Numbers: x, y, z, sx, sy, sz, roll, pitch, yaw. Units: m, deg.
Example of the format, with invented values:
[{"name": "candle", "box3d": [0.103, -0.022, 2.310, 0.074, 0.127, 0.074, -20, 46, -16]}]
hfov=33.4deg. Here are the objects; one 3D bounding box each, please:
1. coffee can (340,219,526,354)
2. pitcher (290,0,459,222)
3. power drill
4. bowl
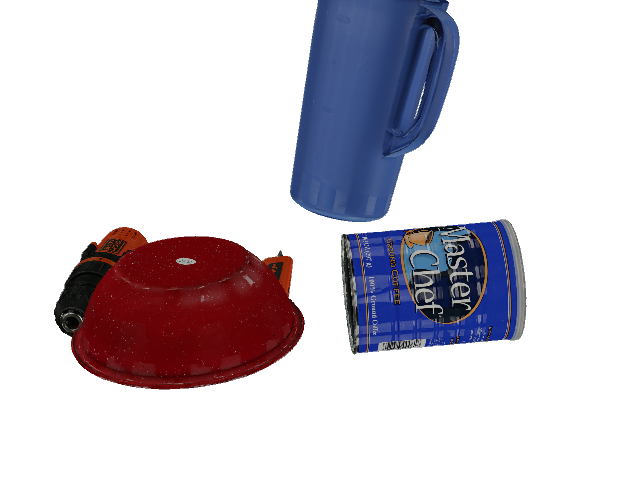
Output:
[{"name": "coffee can", "box3d": [0.092, 0.039, 0.899, 0.140, 0.103, 0.103, -5, 0, -2]}, {"name": "pitcher", "box3d": [0.049, -0.144, 1.099, 0.145, 0.243, 0.149, 11, 17, -1]}, {"name": "power drill", "box3d": [-0.121, 0.044, 0.920, 0.187, 0.057, 0.184, 10, 21, 1]}, {"name": "bowl", "box3d": [-0.092, 0.039, 0.733, 0.162, 0.055, 0.162, -2, 22, 1]}]
